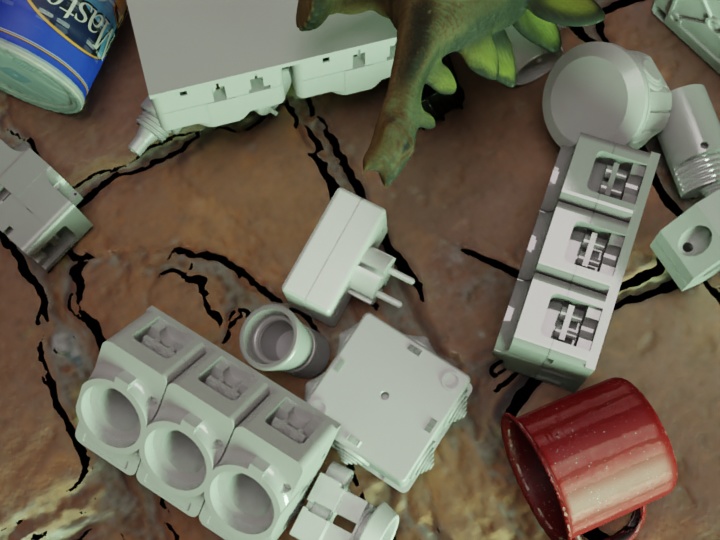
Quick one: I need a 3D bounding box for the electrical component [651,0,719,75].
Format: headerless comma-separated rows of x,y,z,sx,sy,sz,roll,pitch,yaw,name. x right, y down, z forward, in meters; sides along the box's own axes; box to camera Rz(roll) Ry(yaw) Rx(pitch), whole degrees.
0.269,-0.188,0.754,0.056,0.108,0.108,-41,76,-5,electrical component

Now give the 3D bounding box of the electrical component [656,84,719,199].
0.238,-0.085,0.760,0.043,0.043,0.081,-16,74,-2,electrical component

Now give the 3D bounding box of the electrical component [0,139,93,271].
-0.242,-0.052,0.773,0.089,0.050,0.055,40,80,13,electrical component

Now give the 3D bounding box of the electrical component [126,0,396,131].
-0.061,-0.173,0.751,0.186,0.060,0.105,-14,70,-6,electrical component

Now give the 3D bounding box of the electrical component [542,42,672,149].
0.173,-0.118,0.753,0.080,0.051,0.080,7,100,42,electrical component

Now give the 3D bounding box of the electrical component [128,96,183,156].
-0.148,-0.111,0.793,0.035,0.035,0.061,35,82,11,electrical component

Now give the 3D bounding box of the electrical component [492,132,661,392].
0.141,-0.005,0.719,0.062,0.089,0.150,18,76,8,electrical component

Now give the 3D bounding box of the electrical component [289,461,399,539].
-0.008,0.167,0.703,0.055,0.048,0.066,24,77,17,electrical component

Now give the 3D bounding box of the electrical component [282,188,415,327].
0.000,0.000,0.747,0.076,0.047,0.083,27,77,10,electrical component

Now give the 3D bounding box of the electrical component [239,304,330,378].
-0.047,0.051,0.726,0.044,0.065,0.044,-6,73,21,electrical component

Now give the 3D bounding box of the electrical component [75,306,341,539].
-0.102,0.106,0.693,0.150,0.062,0.089,31,122,11,electrical component

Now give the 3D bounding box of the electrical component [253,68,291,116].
-0.087,-0.148,0.797,0.078,0.040,0.040,35,79,12,electrical component

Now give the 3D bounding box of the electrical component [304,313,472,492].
0.017,0.088,0.721,0.100,0.048,0.099,32,78,11,electrical component

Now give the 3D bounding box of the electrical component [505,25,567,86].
0.128,-0.188,0.795,0.079,0.043,0.077,-27,75,-6,electrical component
